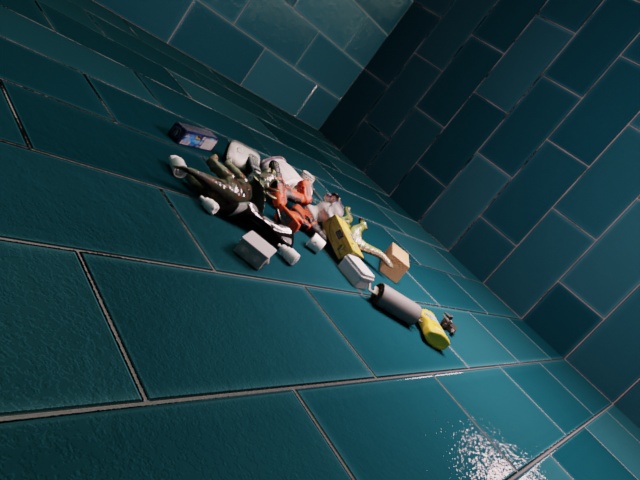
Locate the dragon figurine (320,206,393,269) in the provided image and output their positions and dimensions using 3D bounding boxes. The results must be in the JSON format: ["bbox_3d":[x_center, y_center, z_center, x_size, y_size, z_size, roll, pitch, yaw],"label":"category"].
[{"bbox_3d":[0.093,-0.014,2.026,0.244,0.120,0.416,-11,47,-48],"label":"dragon figurine"}]

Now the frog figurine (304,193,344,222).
[{"bbox_3d":[0.006,-0.098,1.945,0.139,0.161,0.120,30,-24,50],"label":"frog figurine"}]

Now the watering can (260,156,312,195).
[{"bbox_3d":[-0.166,-0.241,2.040,0.227,0.102,0.348,48,26,23],"label":"watering can"}]
